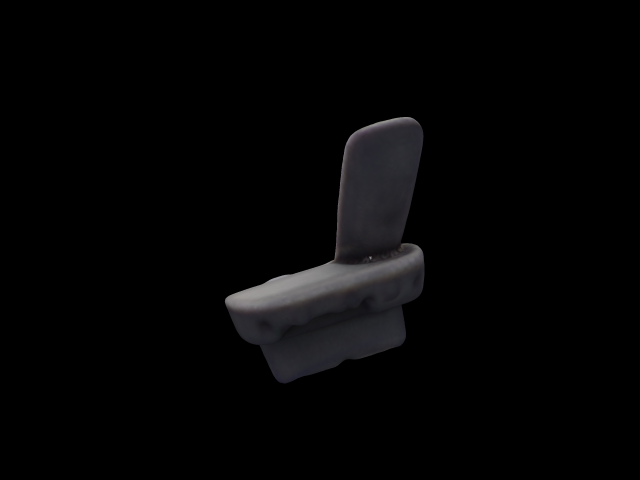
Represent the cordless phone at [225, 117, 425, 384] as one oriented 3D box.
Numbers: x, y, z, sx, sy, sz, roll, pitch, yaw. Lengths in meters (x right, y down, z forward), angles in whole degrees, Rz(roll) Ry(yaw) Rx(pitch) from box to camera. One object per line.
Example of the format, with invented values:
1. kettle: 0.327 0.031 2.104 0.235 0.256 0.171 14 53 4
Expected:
1. cordless phone: 0.004 0.001 0.400 0.148 0.185 0.094 -19 46 -19
